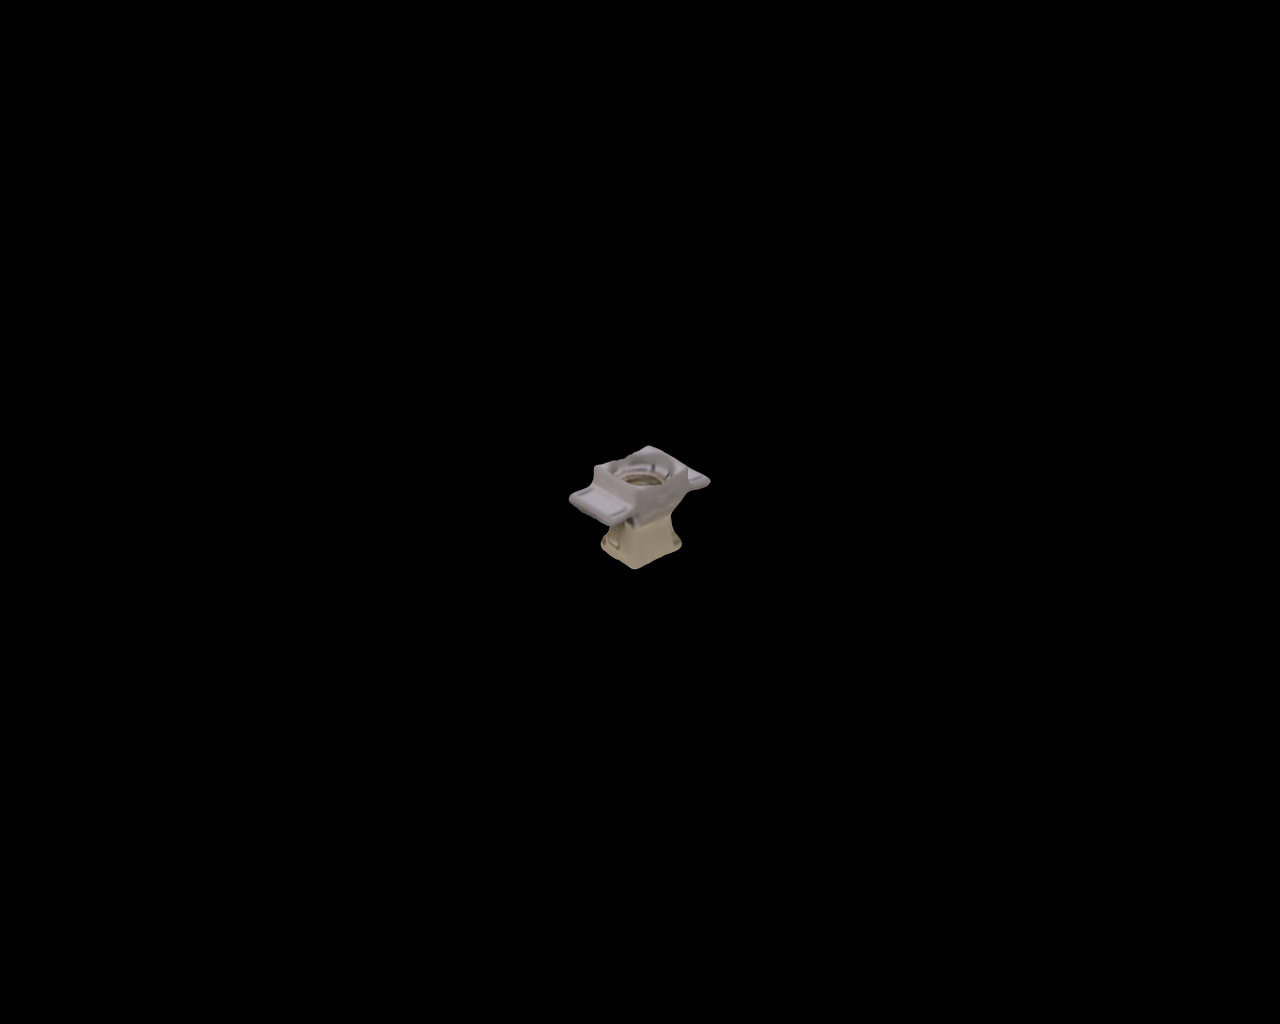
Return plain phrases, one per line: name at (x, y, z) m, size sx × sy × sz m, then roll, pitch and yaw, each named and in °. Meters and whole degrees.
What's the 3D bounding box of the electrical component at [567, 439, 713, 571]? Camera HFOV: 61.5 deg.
electrical component at (0.001, -0.003, 0.650) m, size 0.081 × 0.063 × 0.042 m, roll -22°, pitch 37°, yaw -33°
